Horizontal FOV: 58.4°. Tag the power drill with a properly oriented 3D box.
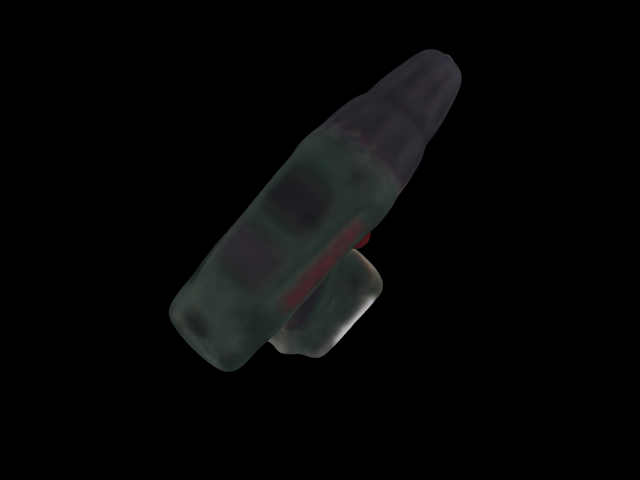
[{"bbox_3d":[0.004,0.001,0.400,0.075,0.208,0.230,38,71,17],"label":"power drill"}]
